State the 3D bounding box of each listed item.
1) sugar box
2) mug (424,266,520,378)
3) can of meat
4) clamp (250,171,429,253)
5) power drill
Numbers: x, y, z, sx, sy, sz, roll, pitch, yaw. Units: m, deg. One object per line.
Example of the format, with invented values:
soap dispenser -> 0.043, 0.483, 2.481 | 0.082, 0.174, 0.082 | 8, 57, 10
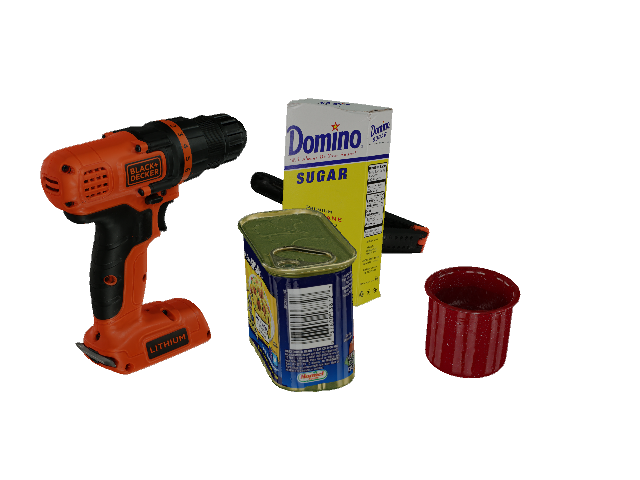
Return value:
sugar box -> 0.012, -0.036, 0.967 | 0.093, 0.176, 0.048 | 11, 17, 34
mug -> 0.145, 0.077, 1.069 | 0.093, 0.081, 0.117 | -4, 27, -10
can of meat -> -0.014, 0.036, 0.665 | 0.057, 0.084, 0.102 | -7, 21, -15
clamp -> 0.021, -0.018, 1.192 | 0.210, 0.036, 0.164 | 15, 21, -7
power drill -> -0.130, -0.002, 0.844 | 0.184, 0.188, 0.057 | -20, 27, -41
